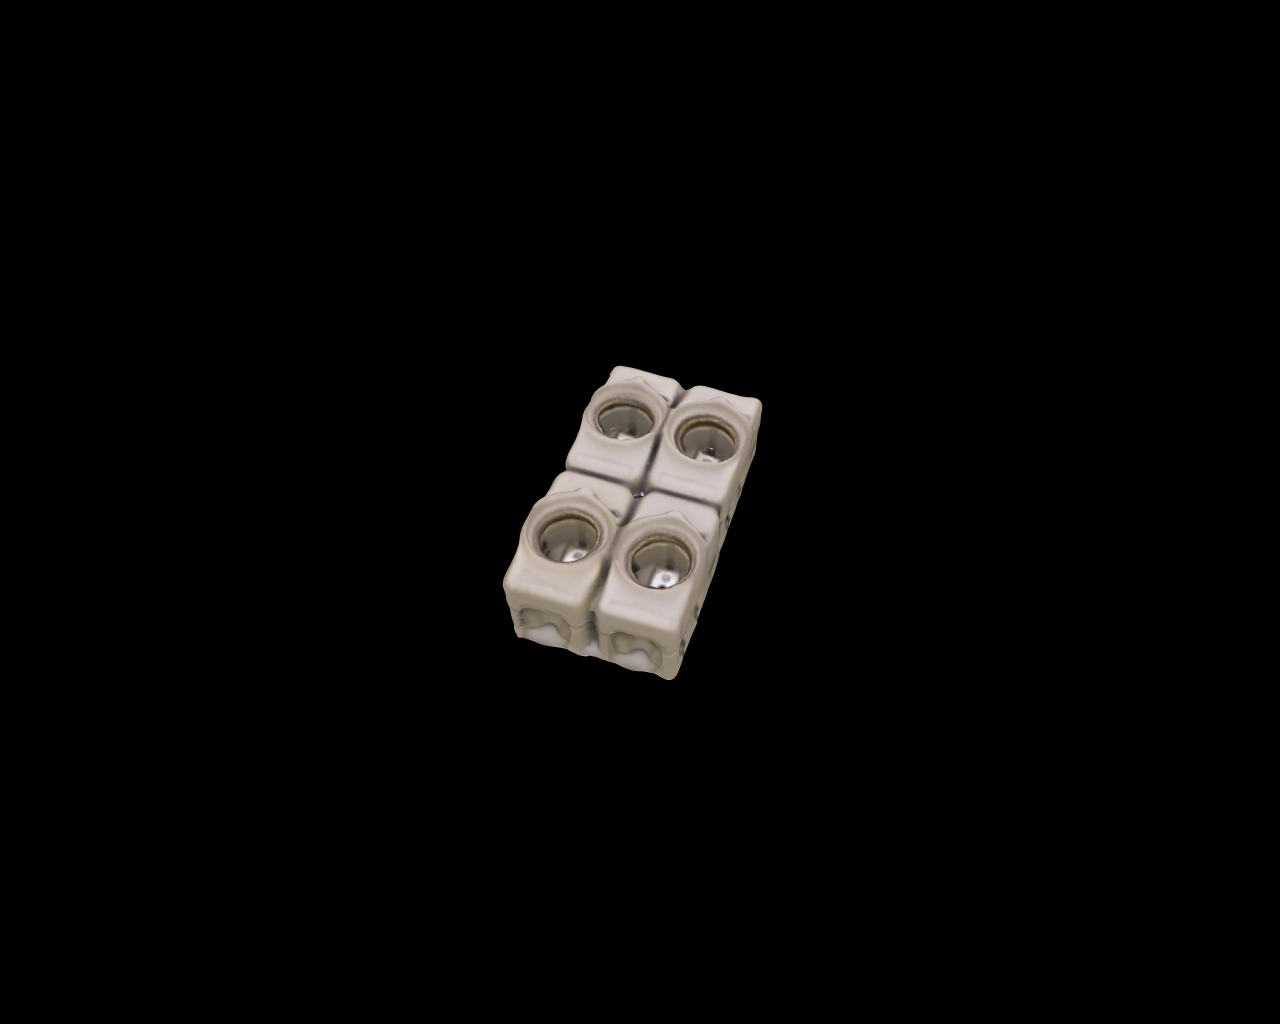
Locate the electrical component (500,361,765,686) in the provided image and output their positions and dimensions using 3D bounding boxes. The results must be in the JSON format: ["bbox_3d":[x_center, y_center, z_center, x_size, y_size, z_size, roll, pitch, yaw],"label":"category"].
[{"bbox_3d":[0.001,-0.003,0.650,0.105,0.186,0.060,15,-36,11],"label":"electrical component"}]
